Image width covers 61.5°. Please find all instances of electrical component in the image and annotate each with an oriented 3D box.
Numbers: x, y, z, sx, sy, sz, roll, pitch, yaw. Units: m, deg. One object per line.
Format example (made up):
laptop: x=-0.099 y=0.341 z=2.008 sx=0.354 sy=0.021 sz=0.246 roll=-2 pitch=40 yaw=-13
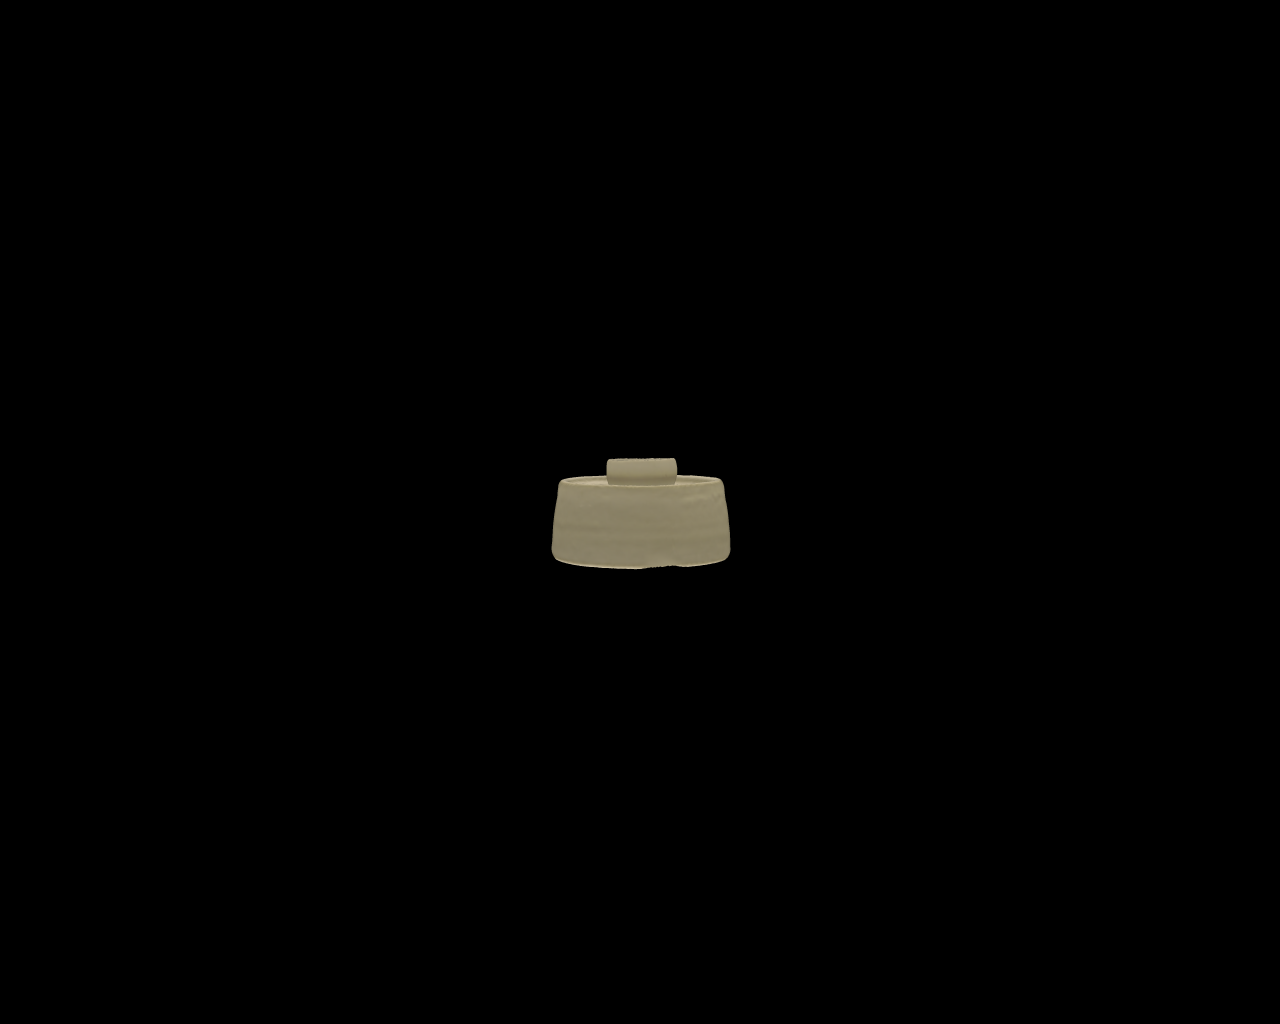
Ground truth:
electrical component: x=0.001 y=-0.003 z=0.650 sx=0.108 sy=0.060 sz=0.108 roll=0 pitch=5 yaw=0
